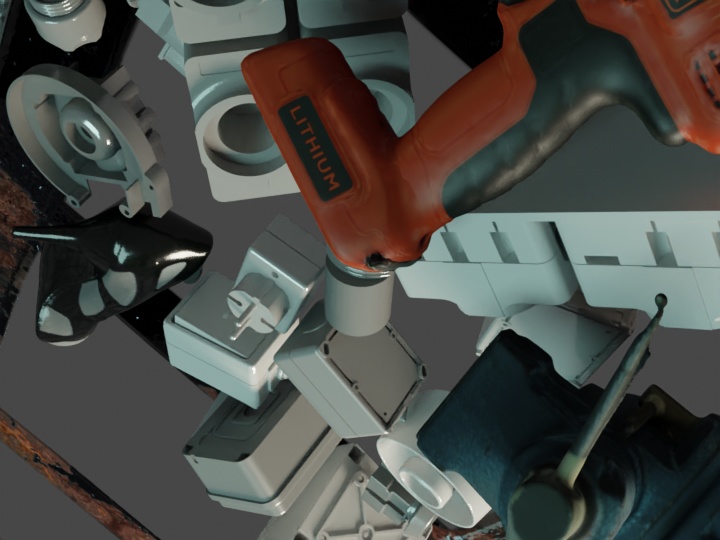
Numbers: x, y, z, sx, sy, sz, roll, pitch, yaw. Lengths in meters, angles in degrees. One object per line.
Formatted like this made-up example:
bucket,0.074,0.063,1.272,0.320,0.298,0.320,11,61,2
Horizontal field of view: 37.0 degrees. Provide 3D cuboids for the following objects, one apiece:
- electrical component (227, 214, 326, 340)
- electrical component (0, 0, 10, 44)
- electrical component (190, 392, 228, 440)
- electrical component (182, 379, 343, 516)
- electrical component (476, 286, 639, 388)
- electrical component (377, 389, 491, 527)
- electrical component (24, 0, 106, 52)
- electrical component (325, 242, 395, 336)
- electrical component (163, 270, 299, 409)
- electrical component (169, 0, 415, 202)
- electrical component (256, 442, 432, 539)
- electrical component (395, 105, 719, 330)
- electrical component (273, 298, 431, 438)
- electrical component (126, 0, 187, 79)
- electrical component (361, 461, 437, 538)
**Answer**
electrical component,-0.061,0.015,0.710,0.047,0.076,0.065,35,145,4
electrical component,-0.294,-0.171,0.718,0.089,0.061,0.150,40,145,-3
electrical component,-0.095,0.160,0.918,0.108,0.060,0.108,23,143,19
electrical component,-0.066,0.123,0.805,0.078,0.113,0.057,-2,126,43
electrical component,0.106,0.017,0.577,0.062,0.061,0.096,21,150,0
electrical component,0.063,0.134,0.768,0.099,0.064,0.099,37,156,19
electrical component,-0.177,-0.162,0.632,0.043,0.043,0.062,27,161,15
electrical component,0.000,0.000,0.668,0.043,0.043,0.081,25,143,17
electrical component,-0.087,0.050,0.786,0.096,0.061,0.061,25,143,18
electrical component,-0.032,-0.120,0.501,0.105,0.060,0.186,-8,136,-2
electrical component,-0.012,0.214,0.865,0.108,0.108,0.056,49,141,-16
electrical component,0.109,-0.034,0.478,0.186,0.105,0.060,2,132,40
electrical component,-0.004,0.070,0.735,0.061,0.061,0.096,-16,119,49
electrical component,-0.088,-0.148,0.563,0.057,0.058,0.078,42,123,1
electrical component,0.037,0.173,0.831,0.055,0.048,0.066,37,146,14
